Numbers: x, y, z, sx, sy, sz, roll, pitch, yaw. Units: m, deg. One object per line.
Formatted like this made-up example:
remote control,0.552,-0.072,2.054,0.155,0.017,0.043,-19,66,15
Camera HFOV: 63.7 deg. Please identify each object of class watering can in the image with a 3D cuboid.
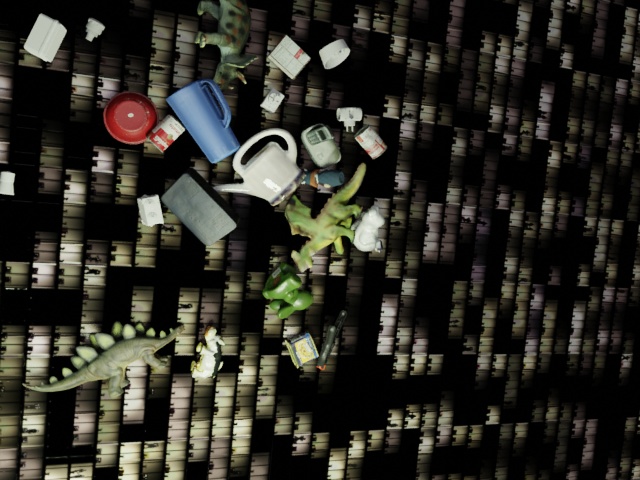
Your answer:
watering can,-0.198,-0.199,1.664,0.346,0.105,0.222,-43,106,5

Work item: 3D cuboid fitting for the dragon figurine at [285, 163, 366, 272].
dragon figurine,0.005,-0.087,1.736,0.242,0.121,0.413,13,82,-9

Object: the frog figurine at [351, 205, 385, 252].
frog figurine,0.159,-0.042,1.744,0.123,0.156,0.140,3,59,12
